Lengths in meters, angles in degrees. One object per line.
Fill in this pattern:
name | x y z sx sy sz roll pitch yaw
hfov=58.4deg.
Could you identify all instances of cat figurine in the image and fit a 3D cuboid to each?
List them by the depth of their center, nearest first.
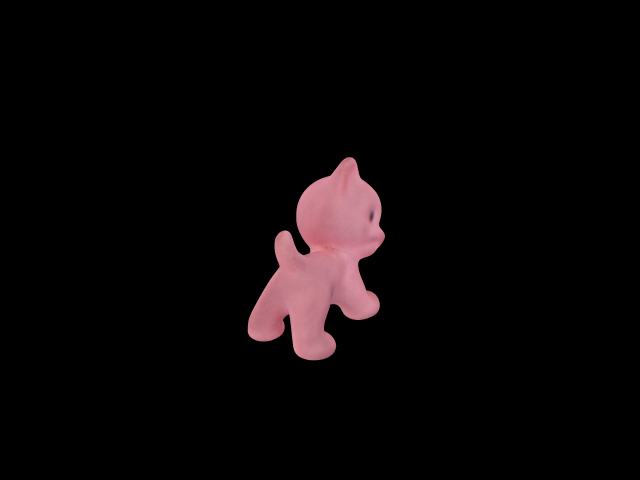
cat figurine | 0.004 0.001 0.400 0.067 0.118 0.128 11 23 27
